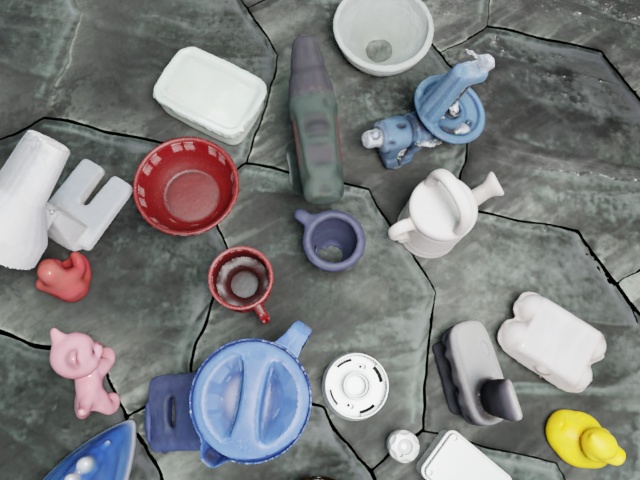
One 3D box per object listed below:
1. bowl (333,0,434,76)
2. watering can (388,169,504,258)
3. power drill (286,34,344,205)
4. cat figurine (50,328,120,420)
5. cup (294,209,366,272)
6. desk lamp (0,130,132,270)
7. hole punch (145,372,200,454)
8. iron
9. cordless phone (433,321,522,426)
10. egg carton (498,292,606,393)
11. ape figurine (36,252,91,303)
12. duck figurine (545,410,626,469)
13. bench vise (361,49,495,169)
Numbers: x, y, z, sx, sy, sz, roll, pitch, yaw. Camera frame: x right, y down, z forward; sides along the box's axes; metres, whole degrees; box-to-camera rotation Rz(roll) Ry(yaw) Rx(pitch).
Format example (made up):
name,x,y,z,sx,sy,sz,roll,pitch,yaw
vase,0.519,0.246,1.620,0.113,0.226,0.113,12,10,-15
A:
name,x,y,z,sx,sy,sz,roll,pitch,yaw
bowl,0.103,-0.342,0.972,0.167,0.075,0.167,1,75,-3
watering can,0.183,-0.048,0.837,0.101,0.194,0.173,42,77,8
power drill,-0.012,-0.151,0.847,0.075,0.208,0.229,-8,76,-5
cat figurine,-0.330,0.183,0.791,0.067,0.118,0.128,-12,76,-5
cup,0.008,0.003,0.866,0.117,0.095,0.092,37,77,7
desk lamp,-0.388,-0.051,0.800,0.118,0.213,0.203,30,76,6
hole punch,-0.194,0.241,0.796,0.101,0.091,0.108,-4,75,-4
iron,-0.335,0.349,0.735,0.118,0.141,0.258,30,76,6
cordless phone,0.228,0.180,0.784,0.094,0.185,0.147,-16,76,-7
egg carton,0.345,0.153,0.857,0.150,0.069,0.107,32,76,6
ape figurine,-0.380,0.052,0.836,0.078,0.092,0.076,-20,77,-8
duck figurine,0.381,0.286,0.815,0.104,0.086,0.077,32,76,6
bench vise,0.173,-0.184,0.859,0.207,0.220,0.121,-39,80,-11
